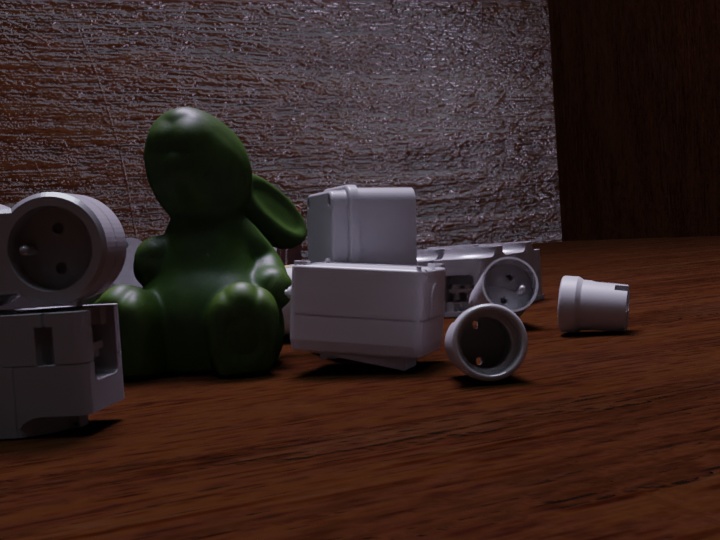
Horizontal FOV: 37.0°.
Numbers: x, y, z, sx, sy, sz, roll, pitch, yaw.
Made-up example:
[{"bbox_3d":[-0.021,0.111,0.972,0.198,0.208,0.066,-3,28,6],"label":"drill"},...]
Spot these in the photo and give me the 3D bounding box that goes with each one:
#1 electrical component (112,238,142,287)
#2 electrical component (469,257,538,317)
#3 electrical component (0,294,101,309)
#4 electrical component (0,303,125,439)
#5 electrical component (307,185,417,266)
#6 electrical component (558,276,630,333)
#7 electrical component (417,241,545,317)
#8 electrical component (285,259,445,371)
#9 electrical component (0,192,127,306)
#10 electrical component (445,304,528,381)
[{"bbox_3d":[-0.165,0.008,0.940,0.074,0.052,0.138,-9,-17,37],"label":"electrical component"},{"bbox_3d":[0.112,0.021,0.849,0.043,0.043,0.081,-4,-14,-3],"label":"electrical component"},{"bbox_3d":[-0.202,0.020,0.687,0.057,0.078,0.113,19,13,-5],"label":"electrical component"},{"bbox_3d":[-0.163,0.048,0.511,0.089,0.055,0.050,-3,2,8],"label":"electrical component"},{"bbox_3d":[0.000,0.000,0.733,0.057,0.113,0.078,-1,1,-16],"label":"electrical component"},{"bbox_3d":[0.166,0.025,0.760,0.046,0.040,0.040,3,4,18],"label":"electrical component"},{"bbox_3d":[0.102,0.007,1.049,0.105,0.060,0.186,-3,2,25],"label":"electrical component"},{"bbox_3d":[-0.001,0.025,0.653,0.096,0.061,0.062,3,3,18],"label":"electrical component"},{"bbox_3d":[-0.183,-0.008,0.526,0.138,0.052,0.073,-4,2,2],"label":"electrical component"},{"bbox_3d":[0.066,0.039,0.577,0.040,0.040,0.046,-4,-4,-4],"label":"electrical component"}]
